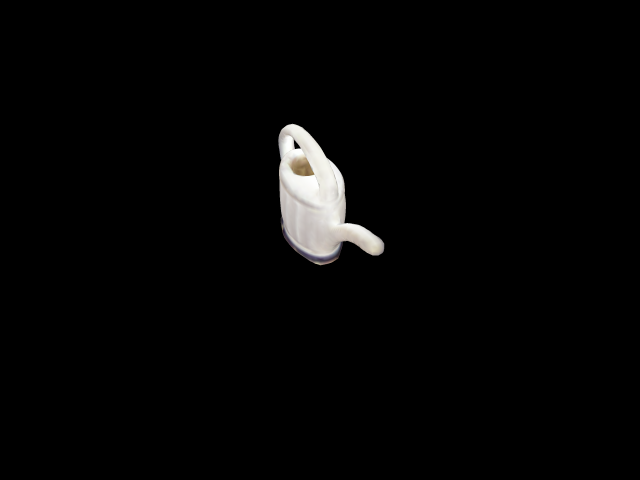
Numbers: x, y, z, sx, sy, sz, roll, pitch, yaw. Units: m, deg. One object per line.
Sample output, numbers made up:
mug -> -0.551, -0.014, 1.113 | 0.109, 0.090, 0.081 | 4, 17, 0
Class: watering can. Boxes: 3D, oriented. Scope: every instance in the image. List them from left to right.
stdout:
watering can -> 0.003, -0.043, 0.850 | 0.104, 0.219, 0.355 | -17, 49, -16
